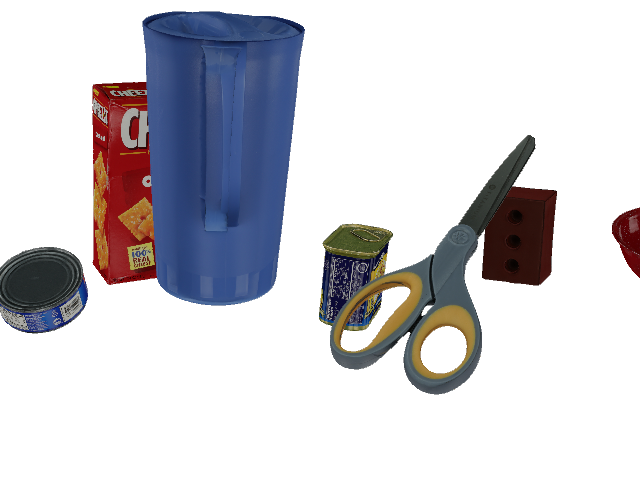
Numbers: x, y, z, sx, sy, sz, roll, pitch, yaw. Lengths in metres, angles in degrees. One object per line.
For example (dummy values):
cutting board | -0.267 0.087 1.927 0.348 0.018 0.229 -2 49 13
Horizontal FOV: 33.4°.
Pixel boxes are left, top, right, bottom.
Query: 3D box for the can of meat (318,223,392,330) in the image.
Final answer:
can of meat | 0.034 0.036 1.089 0.057 0.084 0.102 9 17 13

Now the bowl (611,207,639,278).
bowl | 0.395 0.017 1.153 0.162 0.055 0.162 0 26 0

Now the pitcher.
pitcher | -0.086 -0.068 0.909 0.145 0.243 0.148 20 27 36

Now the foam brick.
foam brick | 0.175 -0.005 0.936 0.053 0.078 0.051 7 16 22

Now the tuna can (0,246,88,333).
tuna can | -0.266 0.047 1.018 0.086 0.034 0.086 -2 43 2

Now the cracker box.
cracker box | -0.168 -0.067 1.193 0.163 0.214 0.072 -7 26 -27

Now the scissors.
scissors | 0.093 0.016 0.640 0.201 0.016 0.096 -39 55 -17
